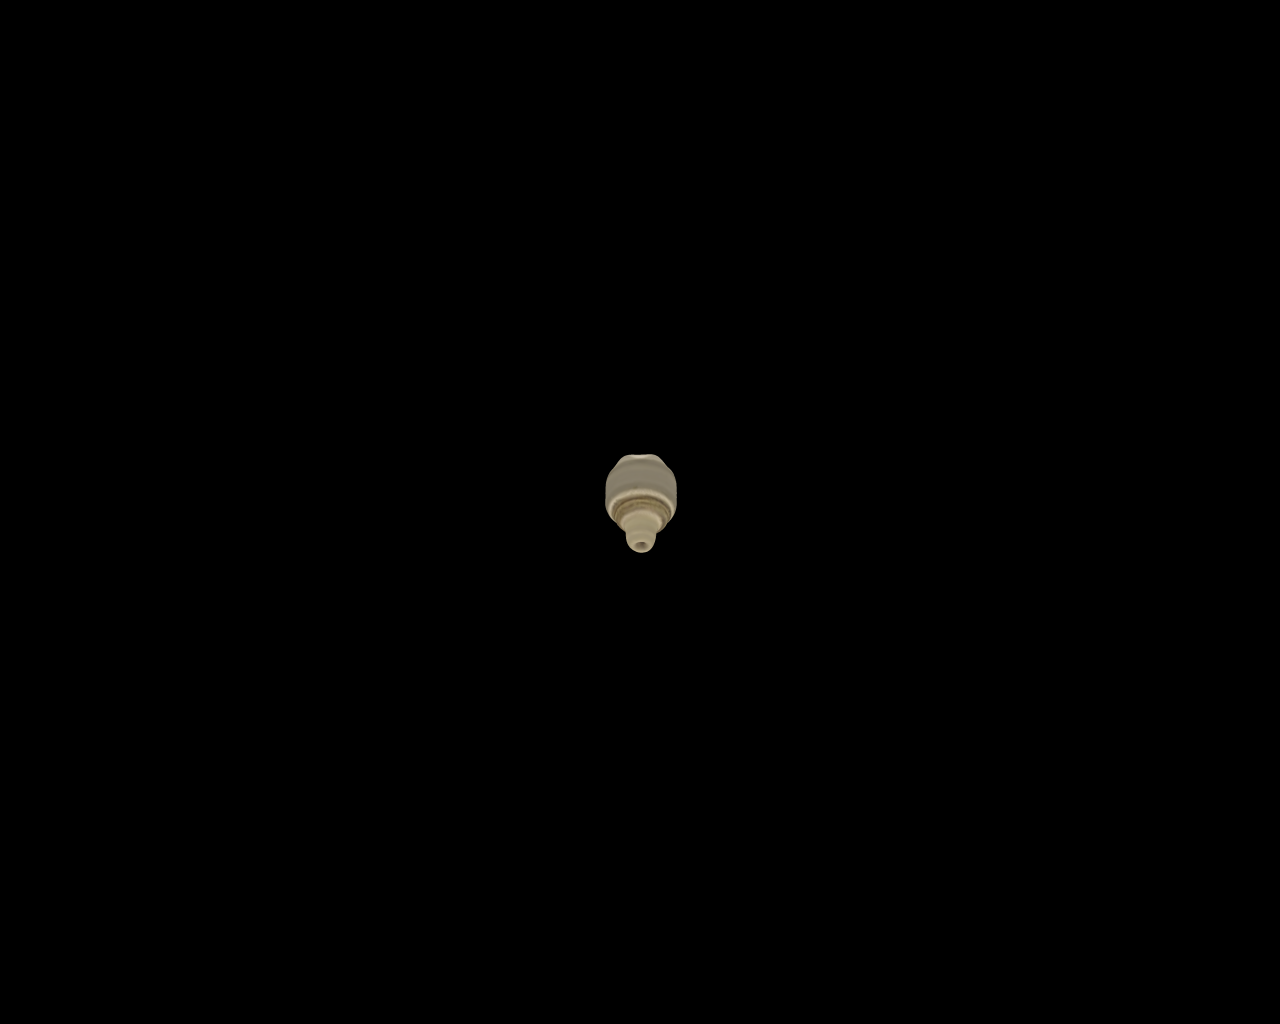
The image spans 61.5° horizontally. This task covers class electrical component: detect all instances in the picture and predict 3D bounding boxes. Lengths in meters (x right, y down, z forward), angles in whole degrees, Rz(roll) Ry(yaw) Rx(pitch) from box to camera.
[{"bbox_3d":[0.001,-0.003,0.650,0.043,0.062,0.043,0,-40,0],"label":"electrical component"}]
